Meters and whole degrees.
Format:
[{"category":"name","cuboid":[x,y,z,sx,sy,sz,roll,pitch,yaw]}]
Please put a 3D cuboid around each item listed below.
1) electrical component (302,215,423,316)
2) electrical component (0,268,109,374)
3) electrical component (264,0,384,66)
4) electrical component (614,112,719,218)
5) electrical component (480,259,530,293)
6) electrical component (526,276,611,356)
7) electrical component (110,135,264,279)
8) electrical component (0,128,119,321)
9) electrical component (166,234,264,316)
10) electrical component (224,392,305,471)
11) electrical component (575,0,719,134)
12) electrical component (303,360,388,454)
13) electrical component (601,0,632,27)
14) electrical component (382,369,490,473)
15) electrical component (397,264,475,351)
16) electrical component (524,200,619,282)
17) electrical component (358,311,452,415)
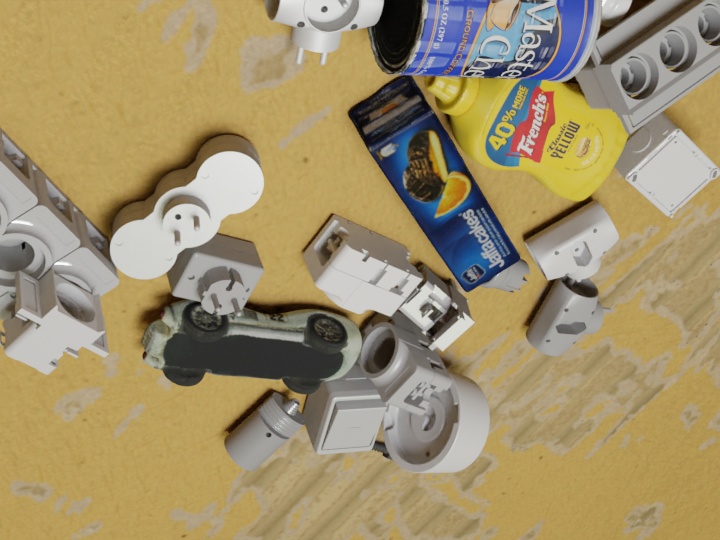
[{"category":"electrical component","cuboid":[0.000,0.000,0.945,0.089,0.050,0.055,23,117,-36]},{"category":"electrical component","cuboid":[-0.230,0.041,0.801,0.064,0.042,0.081,-40,132,15]},{"category":"electrical component","cuboid":[-0.029,-0.183,0.778,0.077,0.044,0.079,-2,130,-21]},{"category":"electrical component","cuboid":[0.271,-0.098,0.966,0.062,0.061,0.096,-45,131,17]},{"category":"electrical component","cuboid":[0.132,0.000,1.009,0.046,0.040,0.040,17,121,-40]},{"category":"electrical component","cuboid":[0.217,0.045,1.080,0.079,0.043,0.077,6,126,-27]},{"category":"electrical component","cuboid":[-0.134,-0.041,0.829,0.138,0.073,0.052,-36,118,10]},{"category":"electrical component","cuboid":[-0.262,-0.024,0.806,0.089,0.061,0.150,-31,134,5]},{"category":"electrical component","cuboid":[-0.116,0.011,0.887,0.066,0.076,0.047,14,122,-32]},{"category":"electrical component","cuboid":[-0.089,0.153,1.045,0.081,0.043,0.043,-44,131,16]},{"category":"electrical component","cuboid":[0.236,-0.175,0.859,0.121,0.063,0.078,-35,109,-13]},{"category":"electrical component","cuboid":[-0.015,0.140,1.053,0.062,0.061,0.096,-1,129,-22]},{"category":"electrical component","cuboid":[0.184,-0.217,0.843,0.046,0.040,0.040,14,122,-25]},{"category":"electrical component","cuboid":[0.081,0.151,1.074,0.060,0.108,0.108,17,121,-40]},{"category":"electrical component","cuboid":[0.067,0.032,0.989,0.064,0.081,0.042,42,106,-18]},{"category":"electrical component","cuboid":[0.206,-0.017,1.021,0.077,0.043,0.079,-31,134,5]},{"category":"electrical component","cuboid":[0.037,0.083,1.004,0.056,0.089,0.050,25,116,-37]}]
